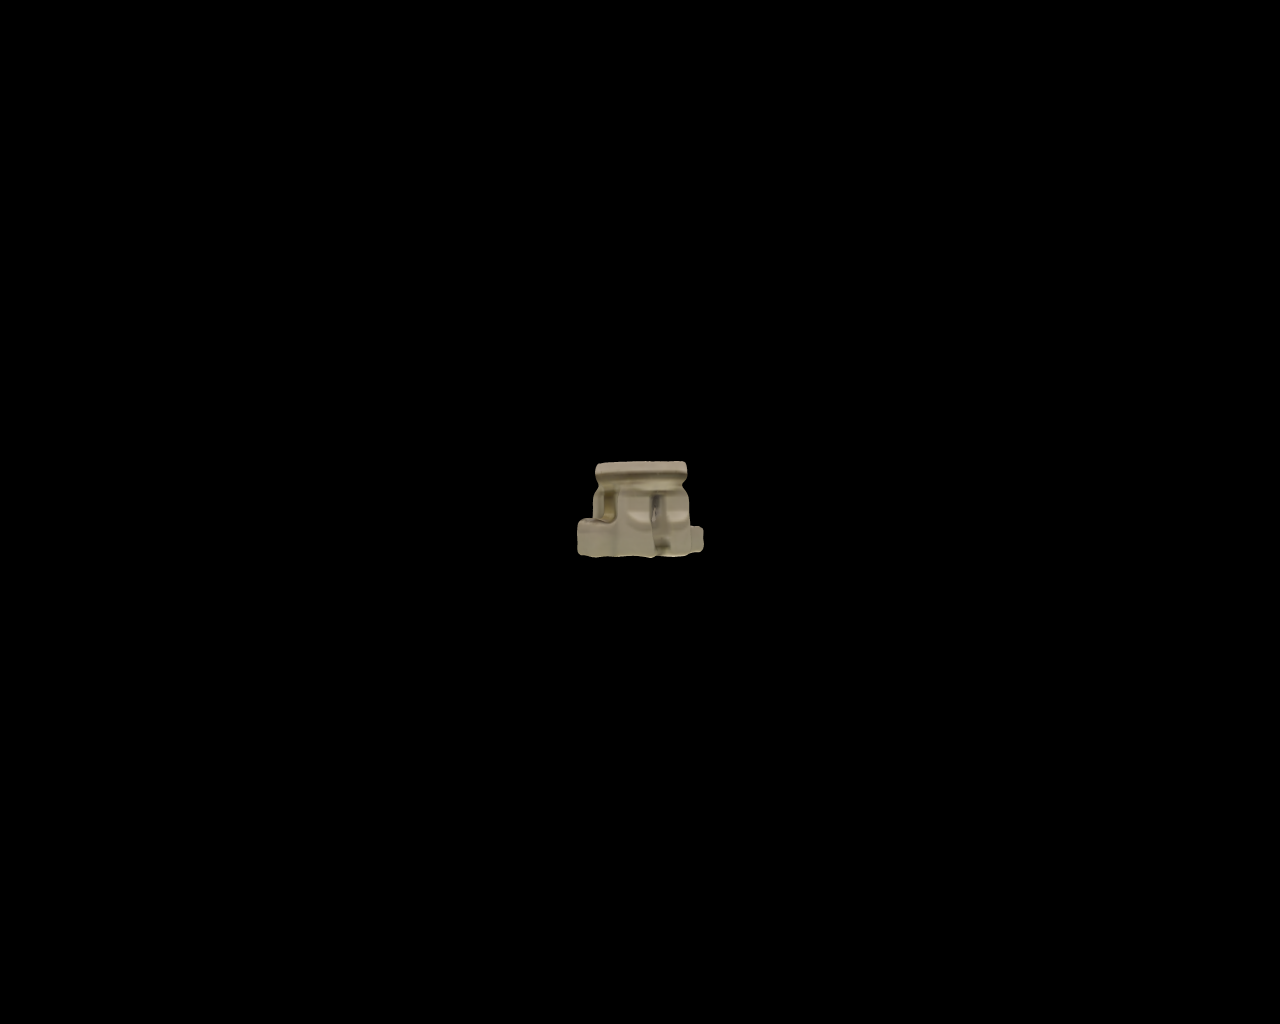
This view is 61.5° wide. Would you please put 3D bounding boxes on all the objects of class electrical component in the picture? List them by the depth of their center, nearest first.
[{"bbox_3d":[0.001,-0.003,0.650,0.078,0.057,0.058,0,0,-28],"label":"electrical component"}]
